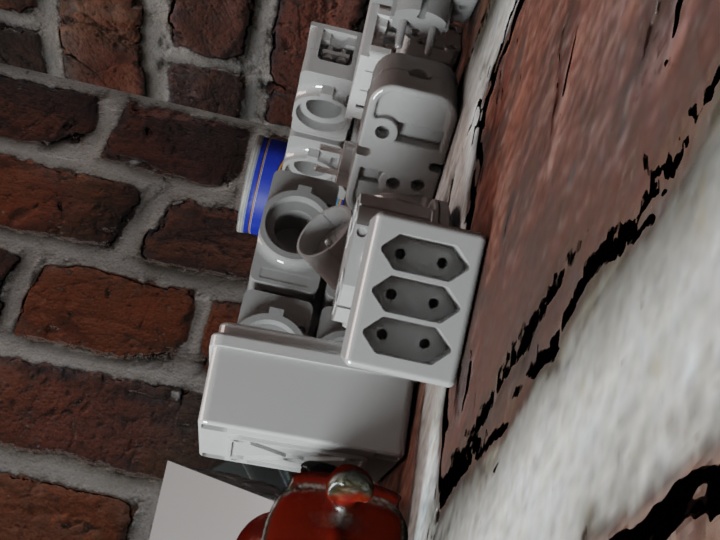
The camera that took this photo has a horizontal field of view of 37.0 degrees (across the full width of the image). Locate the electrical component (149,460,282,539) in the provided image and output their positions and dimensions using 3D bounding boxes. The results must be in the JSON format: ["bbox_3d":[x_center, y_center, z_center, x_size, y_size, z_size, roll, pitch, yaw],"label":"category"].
[{"bbox_3d":[-0.072,0.192,0.688,0.186,0.060,0.105,0,75,58],"label":"electrical component"}]

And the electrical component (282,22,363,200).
[{"bbox_3d":[-0.008,-0.129,0.969,0.186,0.105,0.060,109,172,-62],"label":"electrical component"}]

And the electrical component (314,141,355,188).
[{"bbox_3d":[0.002,-0.082,0.865,0.047,0.077,0.065,-85,8,-63],"label":"electrical component"}]

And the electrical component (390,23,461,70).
[{"bbox_3d":[0.042,-0.137,0.732,0.081,0.042,0.063,-83,10,-53],"label":"electrical component"}]

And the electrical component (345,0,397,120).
[{"bbox_3d":[0.037,-0.198,0.850,0.089,0.062,0.150,110,171,-65],"label":"electrical component"}]

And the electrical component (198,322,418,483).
[{"bbox_3d":[-0.032,0.077,0.592,0.108,0.109,0.056,112,167,-70],"label":"electrical component"}]

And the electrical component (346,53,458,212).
[{"bbox_3d":[0.027,-0.084,0.679,0.059,0.054,0.095,-82,6,-54],"label":"electrical component"}]

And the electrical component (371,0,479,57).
[{"bbox_3d":[0.040,-0.170,0.673,0.047,0.066,0.076,117,165,-76],"label":"electrical component"}]

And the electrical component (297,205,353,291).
[{"bbox_3d":[0.000,0.000,0.706,0.043,0.081,0.043,-28,36,22],"label":"electrical component"}]

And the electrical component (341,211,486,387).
[{"bbox_3d":[0.021,0.013,0.479,0.077,0.047,0.065,167,116,-86],"label":"electrical component"}]

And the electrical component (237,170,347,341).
[{"bbox_3d":[-0.031,0.028,0.771,0.060,0.105,0.186,111,171,-66],"label":"electrical component"}]

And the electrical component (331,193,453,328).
[{"bbox_3d":[0.017,-0.001,0.562,0.080,0.051,0.080,-168,90,-86],"label":"electrical component"}]
